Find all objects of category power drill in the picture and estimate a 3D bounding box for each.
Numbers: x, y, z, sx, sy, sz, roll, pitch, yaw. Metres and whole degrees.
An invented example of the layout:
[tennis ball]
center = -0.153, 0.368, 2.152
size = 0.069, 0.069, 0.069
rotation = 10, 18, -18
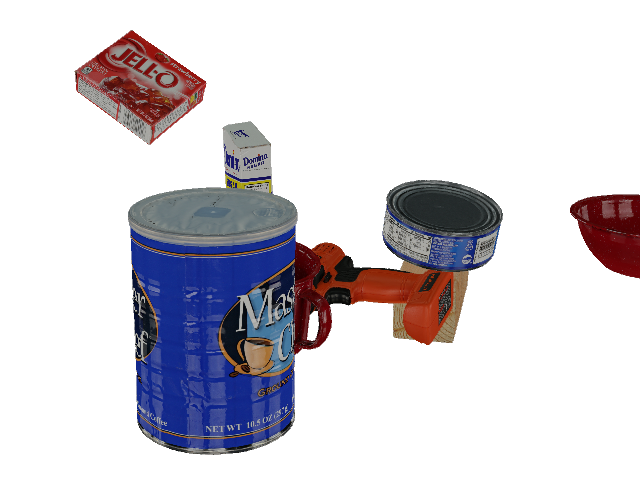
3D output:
[power drill]
center = 0.039, 0.063, 1.155
size = 0.188, 0.057, 0.184
rotation = 9, 29, 22

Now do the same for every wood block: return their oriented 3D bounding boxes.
[wood block]
center = 0.171, 0.068, 1.620
size = 0.091, 0.090, 0.206
rotation = 4, 22, 12

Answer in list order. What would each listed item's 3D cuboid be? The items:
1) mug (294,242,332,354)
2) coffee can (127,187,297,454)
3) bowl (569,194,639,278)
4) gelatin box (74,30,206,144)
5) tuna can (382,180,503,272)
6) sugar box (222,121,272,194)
[mug]
center = -0.039, 0.056, 0.928
size = 0.117, 0.081, 0.093
rotation = 21, 30, 29
[coffee can]
center = -0.066, 0.047, 0.669
size = 0.103, 0.140, 0.103
rotation = 1, 18, 0
[bowl]
center = 0.328, -0.001, 1.058
size = 0.162, 0.055, 0.162
rotation = 1, 17, 0
[gelatin box]
center = -0.157, -0.135, 0.931
size = 0.089, 0.073, 0.030
rotation = 36, -35, 12
[tuna can]
center = 0.089, -0.011, 0.788
size = 0.086, 0.034, 0.086
rotation = 5, 28, -3
[sugar box]
center = -0.089, -0.049, 1.320
size = 0.048, 0.176, 0.093
rotation = -11, 26, -15
